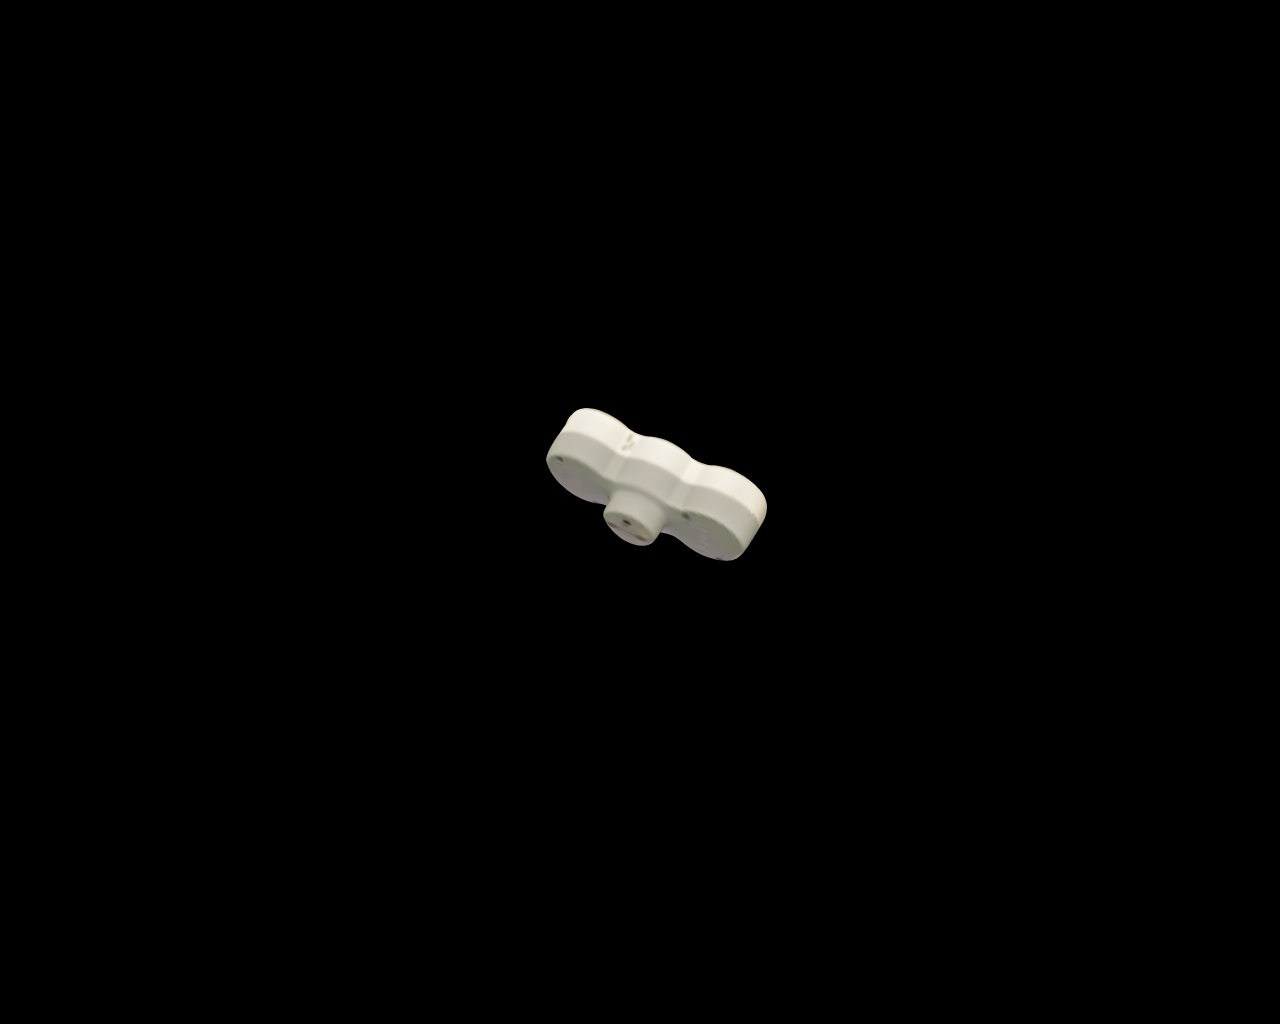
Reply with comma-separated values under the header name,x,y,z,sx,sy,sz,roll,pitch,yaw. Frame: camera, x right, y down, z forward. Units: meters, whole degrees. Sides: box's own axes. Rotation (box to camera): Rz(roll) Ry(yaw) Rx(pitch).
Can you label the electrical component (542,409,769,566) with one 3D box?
name,x,y,z,sx,sy,sz,roll,pitch,yaw
electrical component,0.001,-0.003,0.650,0.138,0.074,0.052,25,-27,14
